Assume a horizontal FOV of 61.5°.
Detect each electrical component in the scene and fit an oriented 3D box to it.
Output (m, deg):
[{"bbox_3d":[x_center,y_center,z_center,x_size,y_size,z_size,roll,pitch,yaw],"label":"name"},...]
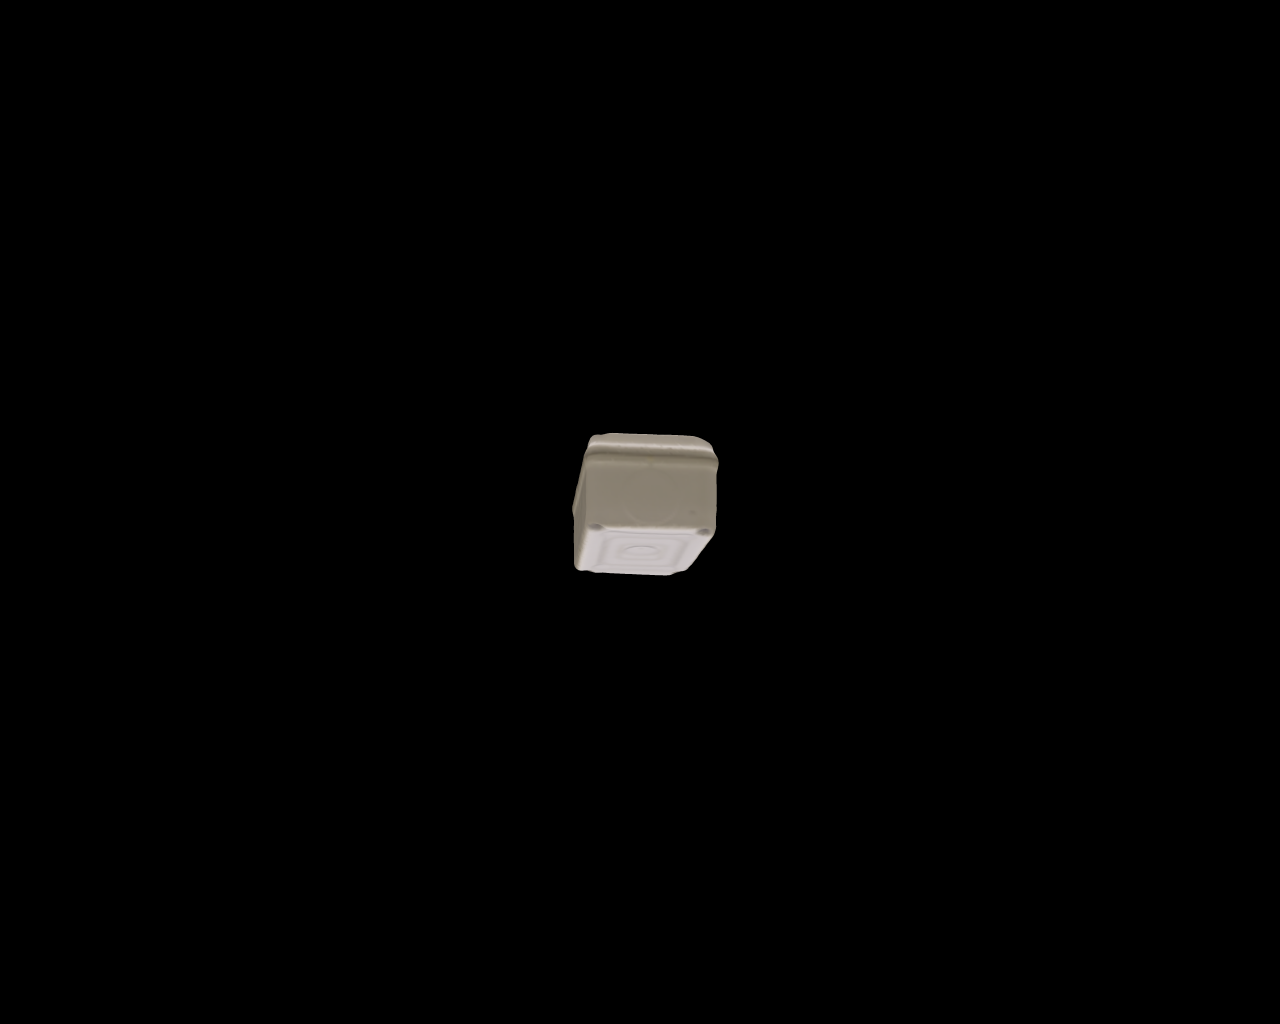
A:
[{"bbox_3d":[0.001,-0.003,0.650,0.078,0.057,0.113,2,-18,-7],"label":"electrical component"}]
